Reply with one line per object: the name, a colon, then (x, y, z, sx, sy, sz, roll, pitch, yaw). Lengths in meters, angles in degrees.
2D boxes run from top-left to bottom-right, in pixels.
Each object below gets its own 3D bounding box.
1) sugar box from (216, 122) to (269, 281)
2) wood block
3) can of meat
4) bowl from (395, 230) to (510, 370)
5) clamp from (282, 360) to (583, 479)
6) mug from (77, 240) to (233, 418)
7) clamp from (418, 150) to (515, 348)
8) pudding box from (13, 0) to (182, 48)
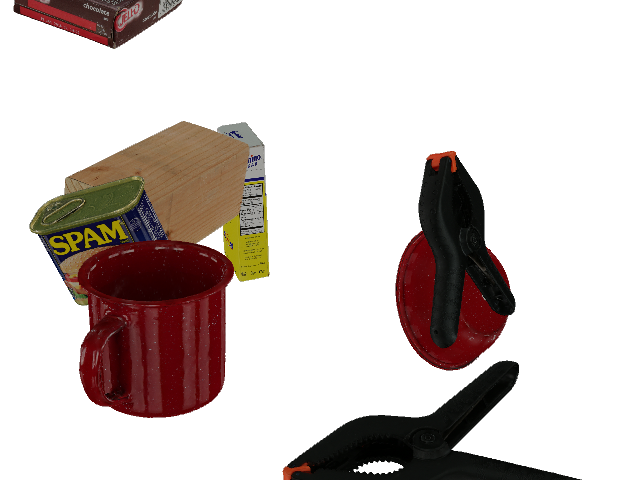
sugar box: (-0.096, -0.048, 1.321, 0.048, 0.176, 0.093, -11, 26, -15)
wood block: (-0.165, -0.044, 1.099, 0.090, 0.091, 0.205, 21, 29, 18)
can of meat: (-0.183, 0.002, 0.916, 0.102, 0.084, 0.057, -14, 31, 14)
bowl: (0.157, 0.060, 1.159, 0.161, 0.162, 0.055, 0, -7, -41)
clamp: (0.076, 0.144, 0.742, 0.210, 0.036, 0.164, -6, 28, -6)
mug: (-0.104, 0.059, 0.643, 0.093, 0.081, 0.117, 11, 25, 21)
clamp: (0.119, 0.010, 0.953, 0.039, 0.171, 0.120, -12, 13, 37)
pudding box: (-0.167, -0.194, 0.822, 0.090, 0.039, 0.113, 22, 34, 12)
